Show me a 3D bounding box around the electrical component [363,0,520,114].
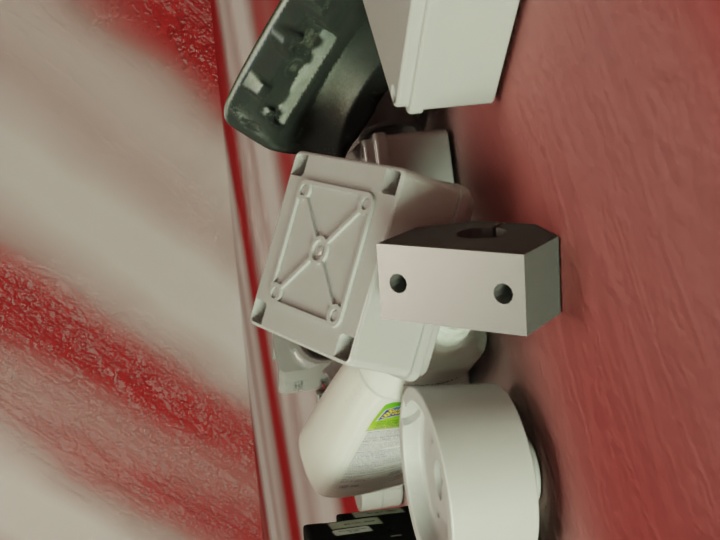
[{"bbox_3d":[0.040,-0.156,0.554,0.108,0.056,0.108,98,162,-55],"label":"electrical component"}]

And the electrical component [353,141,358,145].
[{"bbox_3d":[-0.020,-0.074,0.921,0.099,0.064,0.099,173,90,-80],"label":"electrical component"}]

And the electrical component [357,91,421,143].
[{"bbox_3d":[0.016,-0.117,0.744,0.045,0.045,0.055,113,150,-70],"label":"electrical component"}]

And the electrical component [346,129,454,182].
[{"bbox_3d":[0.027,-0.031,0.711,0.109,0.056,0.108,164,99,-80],"label":"electrical component"}]

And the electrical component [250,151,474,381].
[{"bbox_3d":[-0.001,-0.005,0.602,0.109,0.056,0.108,17,92,53],"label":"electrical component"}]

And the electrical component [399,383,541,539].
[{"bbox_3d":[0.064,0.113,0.589,0.108,0.060,0.108,173,90,-80],"label":"electrical component"}]

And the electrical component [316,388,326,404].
[{"bbox_3d":[-0.014,0.148,1.056,0.078,0.058,0.057,-143,50,-75],"label":"electrical component"}]

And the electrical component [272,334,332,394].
[{"bbox_3d":[-0.038,0.082,1.053,0.055,0.089,0.050,99,161,-57],"label":"electrical component"}]

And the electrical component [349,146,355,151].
[{"bbox_3d":[0.013,-0.057,0.809,0.081,0.042,0.063,-110,15,-54],"label":"electrical component"}]

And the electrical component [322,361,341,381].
[{"bbox_3d":[-0.003,0.072,0.910,0.048,0.062,0.048,49,172,9],"label":"electrical component"}]

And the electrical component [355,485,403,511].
[{"bbox_3d":[0.001,0.167,0.939,0.138,0.074,0.052,97,162,-54],"label":"electrical component"}]
